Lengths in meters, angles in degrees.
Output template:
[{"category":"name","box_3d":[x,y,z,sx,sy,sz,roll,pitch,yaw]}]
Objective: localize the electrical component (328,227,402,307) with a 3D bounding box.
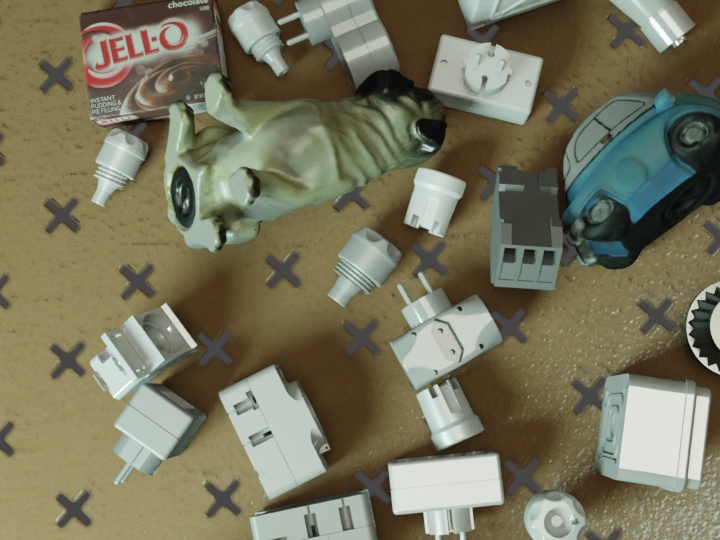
[{"category":"electrical component","box_3d":[0.000,0.000,0.843,0.043,0.043,0.062,37,87,5]}]

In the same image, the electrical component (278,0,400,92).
[{"category":"electrical component","box_3d":[-0.029,-0.204,0.863,0.074,0.052,0.138,-23,83,-2]}]

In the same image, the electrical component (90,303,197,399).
[{"category":"electrical component","box_3d":[-0.168,0.064,0.824,0.064,0.081,0.042,-41,82,25]}]

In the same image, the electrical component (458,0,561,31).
[{"category":"electrical component","box_3d":[0.130,-0.242,0.837,0.109,0.108,0.056,-19,85,-1]}]

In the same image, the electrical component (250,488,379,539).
[{"category":"electrical component","box_3d":[-0.032,0.204,0.815,0.089,0.050,0.055,-12,83,0]}]

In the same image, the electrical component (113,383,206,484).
[{"category":"electrical component","box_3d":[-0.162,0.130,0.819,0.047,0.065,0.076,34,85,4]}]

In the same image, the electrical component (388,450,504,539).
[{"category":"electrical component","box_3d":[0.066,0.180,0.818,0.083,0.047,0.075,-6,83,0]}]

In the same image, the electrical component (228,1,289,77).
[{"category":"electrical component","box_3d":[-0.079,-0.185,0.871,0.035,0.035,0.061,-33,86,-3]}]

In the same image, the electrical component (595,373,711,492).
[{"category":"electrical component","box_3d":[0.213,0.118,0.790,0.057,0.113,0.078,8,83,5]}]

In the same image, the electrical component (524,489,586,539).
[{"category":"electrical component","box_3d":[0.145,0.186,0.808,0.043,0.062,0.043,0,83,1]}]

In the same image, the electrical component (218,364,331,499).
[{"category":"electrical component","box_3d":[-0.062,0.121,0.826,0.056,0.050,0.089,-27,83,-2]}]

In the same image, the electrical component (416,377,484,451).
[{"category":"electrical component","box_3d":[0.068,0.111,0.830,0.040,0.040,0.046,-24,78,-2]}]

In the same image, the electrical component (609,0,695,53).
[{"category":"electrical component","box_3d":[0.238,-0.208,0.865,0.044,0.044,0.065,-38,89,-3]}]

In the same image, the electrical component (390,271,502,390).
[{"category":"electrical component","box_3d":[0.058,0.040,0.837,0.077,0.043,0.079,-29,84,-2]}]

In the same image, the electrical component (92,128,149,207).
[{"category":"electrical component","box_3d":[-0.196,-0.080,0.861,0.035,0.035,0.061,26,87,4]}]

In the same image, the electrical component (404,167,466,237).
[{"category":"electrical component","box_3d":[0.058,-0.053,0.851,0.040,0.040,0.046,19,90,3]}]

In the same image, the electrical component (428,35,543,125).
[{"category":"electrical component","box_3d":[0.099,-0.154,0.843,0.083,0.075,0.047,14,84,3]}]
